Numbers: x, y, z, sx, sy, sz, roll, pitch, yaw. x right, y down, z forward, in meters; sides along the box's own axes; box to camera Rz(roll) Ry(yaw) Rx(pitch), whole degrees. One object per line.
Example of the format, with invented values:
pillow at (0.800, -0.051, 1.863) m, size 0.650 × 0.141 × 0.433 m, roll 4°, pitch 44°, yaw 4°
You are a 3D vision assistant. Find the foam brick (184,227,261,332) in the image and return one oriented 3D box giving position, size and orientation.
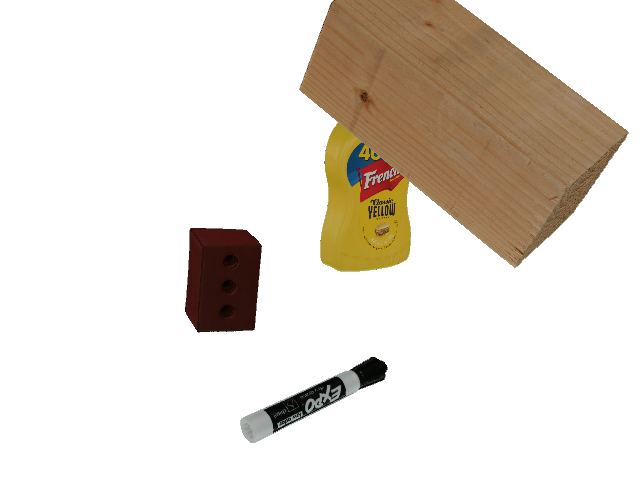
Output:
foam brick at (-0.084, 0.033, 0.911) m, size 0.053 × 0.078 × 0.051 m, roll 0°, pitch 15°, yaw -19°

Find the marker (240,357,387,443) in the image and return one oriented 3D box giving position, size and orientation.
marker at (-0.002, 0.110, 0.753) m, size 0.120 × 0.020 × 0.020 m, roll -21°, pitch 11°, yaw -31°

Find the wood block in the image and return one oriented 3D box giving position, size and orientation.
wood block at (0.097, -0.092, 0.758) m, size 0.090 × 0.206 × 0.091 m, roll -37°, pitch -19°, yaw -38°

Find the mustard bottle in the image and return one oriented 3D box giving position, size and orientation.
mustard bottle at (0.049, -0.069, 1.065) m, size 0.096 × 0.192 × 0.058 m, roll -8°, pitch 18°, yaw -31°
